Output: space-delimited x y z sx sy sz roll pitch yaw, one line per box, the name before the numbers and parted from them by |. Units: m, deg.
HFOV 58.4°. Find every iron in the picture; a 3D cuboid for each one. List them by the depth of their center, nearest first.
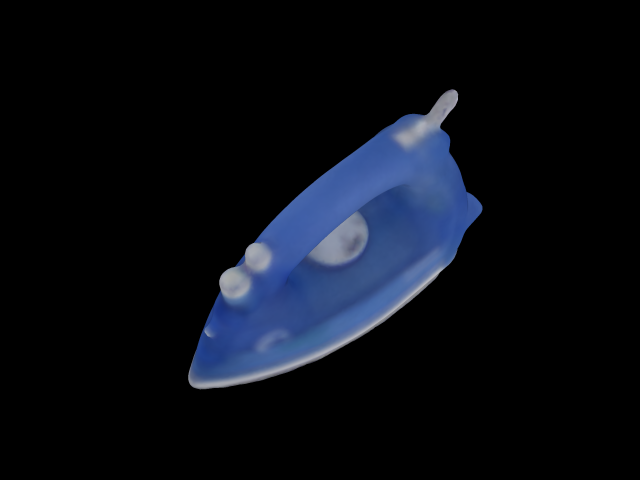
iron | 0.004 0.001 0.400 0.259 0.141 0.118 -38 68 -18
